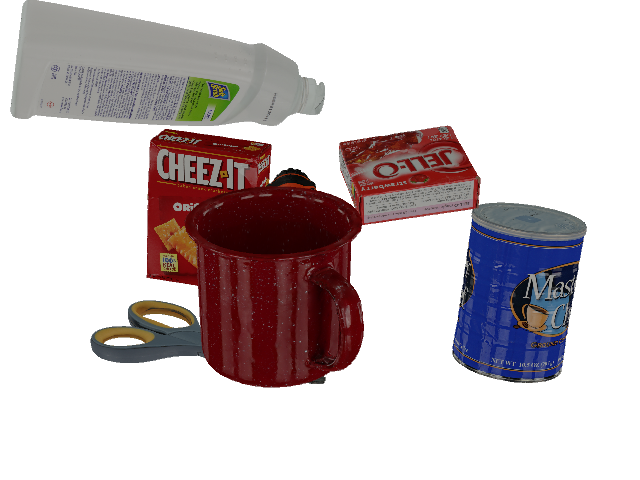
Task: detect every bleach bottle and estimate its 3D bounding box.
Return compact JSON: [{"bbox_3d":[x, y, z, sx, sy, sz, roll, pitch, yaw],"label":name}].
[{"bbox_3d":[-0.122,-0.131,0.881,0.250,0.068,0.103,7,-30,-17],"label":"bleach bottle"}]

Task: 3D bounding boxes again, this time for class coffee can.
[{"bbox_3d":[0.181,0.046,0.979,0.103,0.140,0.103,5,16,-2],"label":"coffee can"}]

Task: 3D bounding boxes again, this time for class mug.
[{"bbox_3d":[-0.017,0.029,0.567,0.093,0.081,0.117,-19,31,-35],"label":"mug"}]

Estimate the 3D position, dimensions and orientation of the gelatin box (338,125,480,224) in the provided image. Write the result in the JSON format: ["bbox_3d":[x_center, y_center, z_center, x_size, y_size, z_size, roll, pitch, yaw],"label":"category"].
[{"bbox_3d":[0.064,-0.049,0.776,0.089,0.030,0.073,-9,38,-6],"label":"gelatin box"}]

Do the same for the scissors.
[{"bbox_3d":[-0.097,0.086,0.801,0.096,0.016,0.202,-20,27,-36],"label":"scissors"}]

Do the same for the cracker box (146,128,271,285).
[{"bbox_3d":[-0.163,-0.040,1.534,0.164,0.214,0.072,9,22,10],"label":"cracker box"}]

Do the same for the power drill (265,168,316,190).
[{"bbox_3d":[-0.026,0.028,1.060,0.057,0.188,0.184,-4,15,2],"label":"power drill"}]
